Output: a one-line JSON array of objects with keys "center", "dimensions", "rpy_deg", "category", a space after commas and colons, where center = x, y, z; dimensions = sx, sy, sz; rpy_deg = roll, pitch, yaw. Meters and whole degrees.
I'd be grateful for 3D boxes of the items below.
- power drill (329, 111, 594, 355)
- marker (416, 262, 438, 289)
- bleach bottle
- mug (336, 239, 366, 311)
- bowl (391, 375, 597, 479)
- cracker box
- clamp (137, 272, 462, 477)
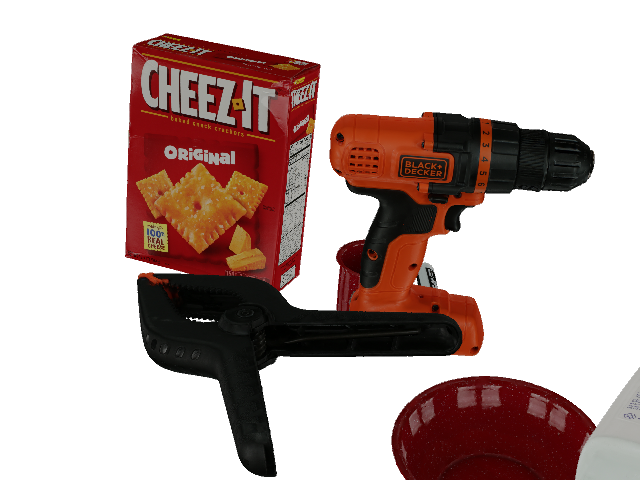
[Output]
[{"center": [0.095, -0.005, 0.784], "dimensions": [0.184, 0.188, 0.057], "rpy_deg": [6, 32, 4], "category": "power drill"}, {"center": [0.104, 0.049, 1.021], "dimensions": [0.020, 0.020, 0.121], "rpy_deg": [0, 18, 1], "category": "marker"}, {"center": [0.245, 0.098, 0.648], "dimensions": [0.103, 0.068, 0.250], "rpy_deg": [18, 29, 29], "category": "bleach bottle"}, {"center": [0.071, 0.060, 1.261], "dimensions": [0.117, 0.081, 0.093], "rpy_deg": [25, 35, 33], "category": "mug"}, {"center": [0.134, 0.175, 0.817], "dimensions": [0.162, 0.055, 0.162], "rpy_deg": [0, 33, 0], "category": "bowl"}, {"center": [-0.096, -0.070, 0.999], "dimensions": [0.164, 0.214, 0.072], "rpy_deg": [14, 25, 18], "category": "cracker box"}, {"center": [-0.032, 0.057, 0.640], "dimensions": [0.164, 0.036, 0.210], "rpy_deg": [-22, 30, -34], "category": "clamp"}]
